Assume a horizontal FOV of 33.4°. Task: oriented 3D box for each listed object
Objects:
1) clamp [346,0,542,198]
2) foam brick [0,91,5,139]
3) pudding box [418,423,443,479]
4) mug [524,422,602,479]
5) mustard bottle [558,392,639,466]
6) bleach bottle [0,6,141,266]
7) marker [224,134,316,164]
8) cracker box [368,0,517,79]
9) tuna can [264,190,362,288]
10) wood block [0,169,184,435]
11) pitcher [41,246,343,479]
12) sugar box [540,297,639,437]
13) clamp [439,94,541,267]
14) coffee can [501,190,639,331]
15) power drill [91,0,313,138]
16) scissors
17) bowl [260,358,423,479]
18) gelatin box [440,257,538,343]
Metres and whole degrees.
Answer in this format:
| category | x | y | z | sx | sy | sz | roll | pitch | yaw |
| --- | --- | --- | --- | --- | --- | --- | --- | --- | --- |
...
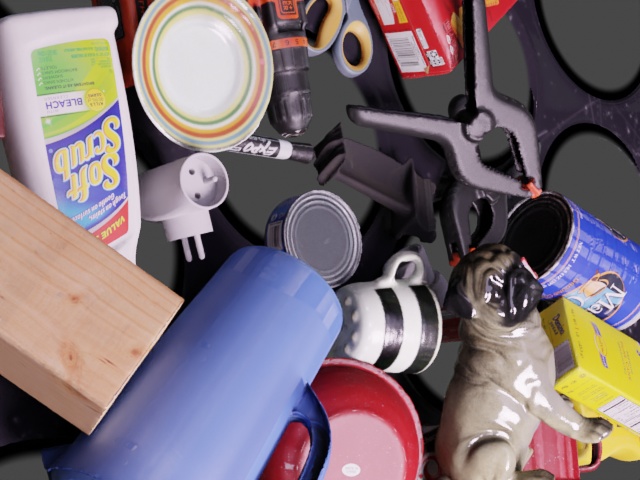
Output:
| category | x | y | z | sx | sy | sz | roll | pitch | yaw |
| --- | --- | --- | --- | --- | --- | --- | --- | --- | --- |
| clamp | 0.133 | -0.108 | 1.007 | 0.164 | 0.036 | 0.210 | -38 | 115 | 0 |
| foam brick | -0.257 | -0.103 | 0.743 | 0.052 | 0.051 | 0.078 | -4 | 85 | -39 |
| pudding box | 0.078 | 0.224 | 0.954 | 0.113 | 0.039 | 0.090 | -18 | 93 | -38 |
| mug | 0.217 | 0.197 | 1.030 | 0.117 | 0.093 | 0.081 | 1 | 75 | -10 |
| mustard bottle | 0.318 | 0.187 | 1.136 | 0.191 | 0.058 | 0.096 | 6 | 67 | -38 |
| bleach bottle | -0.174 | -0.041 | 0.792 | 0.102 | 0.068 | 0.251 | -16 | 94 | -39 |
| marker | -0.054 | -0.081 | 0.919 | 0.120 | 0.020 | 0.020 | 6 | 78 | -38 |
| cracker box | 0.129 | -0.285 | 1.048 | 0.213 | 0.072 | 0.164 | -48 | 124 | -33 |
| tuna can | -0.006 | 0.001 | 0.932 | 0.085 | 0.034 | 0.086 | 8 | 77 | -37 |
| wood block | -0.204 | 0.025 | 0.692 | 0.206 | 0.091 | 0.090 | 35 | 61 | -3 |
| pitcher | -0.072 | 0.125 | 0.793 | 0.149 | 0.145 | 0.242 | 49 | 54 | -20 |
| sugar box | 0.296 | 0.135 | 1.065 | 0.176 | 0.048 | 0.093 | 27 | 40 | -25 |
| clamp | 0.170 | -0.051 | 1.075 | 0.120 | 0.039 | 0.171 | 15 | 78 | -24 |
| coffee can | 0.262 | 0.024 | 1.094 | 0.140 | 0.103 | 0.102 | 27 | 66 | -31 |
| power drill | -0.090 | -0.169 | 0.885 | 0.187 | 0.057 | 0.184 | -12 | 91 | -40 |
| scissors | 0.038 | -0.238 | 1.023 | 0.096 | 0.016 | 0.201 | 46 | 57 | -24 |
| bowl | 0.019 | 0.179 | 0.869 | 0.162 | 0.055 | 0.162 | 0 | 91 | -16 |
| gelatin box | 0.156 | 0.059 | 1.024 | 0.030 | 0.073 | 0.089 | 52 | 55 | -19 |
